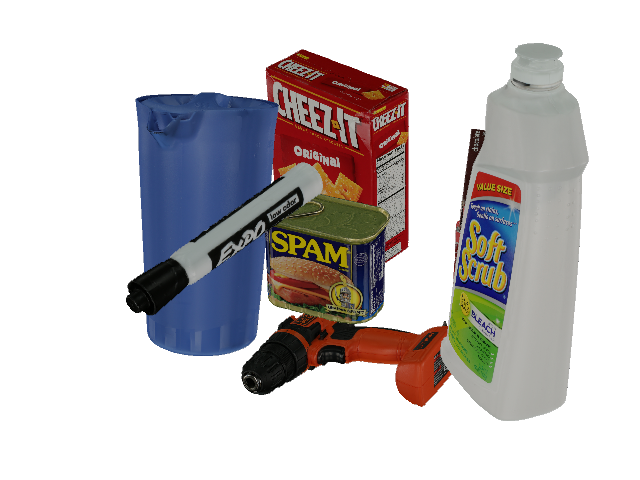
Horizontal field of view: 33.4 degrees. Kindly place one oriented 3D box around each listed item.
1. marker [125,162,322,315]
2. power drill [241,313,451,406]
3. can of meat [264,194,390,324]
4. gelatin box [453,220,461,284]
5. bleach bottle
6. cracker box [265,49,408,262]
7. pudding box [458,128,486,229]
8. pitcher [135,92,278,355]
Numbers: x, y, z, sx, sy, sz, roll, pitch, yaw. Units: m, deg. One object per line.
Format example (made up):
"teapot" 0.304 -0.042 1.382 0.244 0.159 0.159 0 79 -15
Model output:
"marker" -0.045 -0.002 0.510 0.120 0.020 0.020 -37 23 -34
"power drill" 0.032 0.121 1.108 0.188 0.057 0.184 8 24 27
"can of meat" 0.003 0.014 0.864 0.102 0.084 0.057 13 33 23
"gelatin box" 0.195 0.026 1.281 0.030 0.089 0.073 -19 33 -31
"bleach bottle" 0.128 -0.008 0.701 0.068 0.251 0.103 -12 32 -17
"cracker box" 0.019 -0.092 1.233 0.164 0.214 0.072 27 46 35
"pudding box" 0.173 -0.051 0.956 0.090 0.039 0.113 8 40 6
"pitcher" -0.105 -0.021 1.030 0.149 0.243 0.145 -2 15 -19
